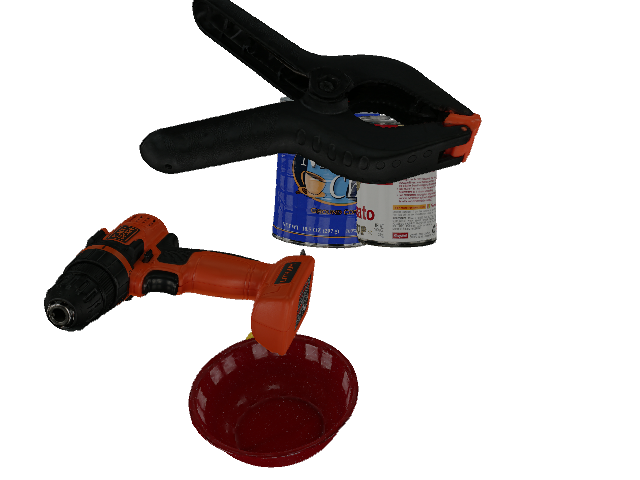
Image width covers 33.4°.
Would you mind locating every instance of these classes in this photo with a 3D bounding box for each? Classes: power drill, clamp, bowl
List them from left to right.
[{"bbox_3d":[-0.107,0.037,0.858,0.188,0.057,0.184,13,24,8],"label":"power drill"},{"bbox_3d":[-0.042,0.162,1.018,0.162,0.055,0.162,-5,37,3],"label":"bowl"},{"bbox_3d":[-0.007,-0.063,0.553,0.171,0.120,0.039,18,-30,8],"label":"clamp"}]

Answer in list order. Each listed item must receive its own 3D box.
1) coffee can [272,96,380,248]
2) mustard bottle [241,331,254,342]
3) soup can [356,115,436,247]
[{"bbox_3d":[0.006,-0.071,1.082,0.103,0.140,0.103,4,12,-1],"label":"coffee can"},{"bbox_3d":[-0.061,0.159,1.230,0.096,0.058,0.191,-5,30,-7],"label":"mustard bottle"},{"bbox_3d":[0.063,-0.050,0.872,0.068,0.102,0.068,0,10,0],"label":"soup can"}]
